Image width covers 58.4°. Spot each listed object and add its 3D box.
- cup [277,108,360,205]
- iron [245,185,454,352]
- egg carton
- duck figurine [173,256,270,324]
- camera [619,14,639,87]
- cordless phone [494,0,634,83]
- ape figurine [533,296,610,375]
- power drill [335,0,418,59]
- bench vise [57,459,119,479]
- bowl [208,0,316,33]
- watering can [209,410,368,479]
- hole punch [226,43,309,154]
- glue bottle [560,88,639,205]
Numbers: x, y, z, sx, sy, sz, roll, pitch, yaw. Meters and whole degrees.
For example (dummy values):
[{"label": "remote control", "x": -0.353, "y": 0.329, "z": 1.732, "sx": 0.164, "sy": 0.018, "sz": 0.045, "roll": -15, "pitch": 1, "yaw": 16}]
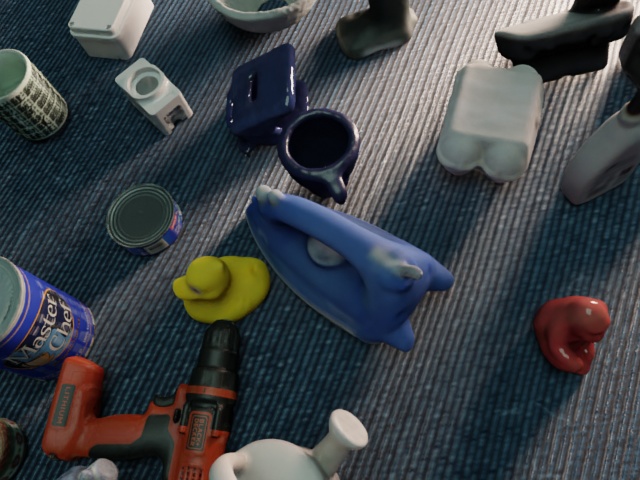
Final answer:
[{"label": "cup", "x": 0.009, "y": -0.078, "z": 0.654, "sx": 0.091, "sy": 0.095, "sz": 0.117, "roll": -22, "pitch": 66, "yaw": -1}, {"label": "iron", "x": 0.005, "y": 0.002, "z": 0.595, "sx": 0.257, "sy": 0.141, "sz": 0.119, "roll": 30, "pitch": 75, "yaw": 19}, {"label": "egg carton", "x": 0.199, "y": -0.139, "z": 0.665, "sx": 0.107, "sy": 0.069, "sz": 0.150, "roll": 12, "pitch": 69, "yaw": 14}, {"label": "duck figurine", "x": -0.110, "y": 0.045, "z": 0.625, "sx": 0.104, "sy": 0.086, "sz": 0.077, "roll": -20, "pitch": 65, "yaw": 0}, {"label": "camera", "x": 0.441, "y": -0.217, "z": 0.643, "sx": 0.137, "sy": 0.101, "sz": 0.143, "roll": -25, "pitch": 66, "yaw": -2}, {"label": "cordless phone", "x": 0.283, "y": -0.273, "z": 0.645, "sx": 0.147, "sy": 0.185, "sz": 0.094, "roll": -17, "pitch": 65, "yaw": 2}, {"label": "ape figurine", "x": 0.248, "y": 0.083, "z": 0.550, "sx": 0.078, "sy": 0.092, "sz": 0.076, "roll": -37, "pitch": 66, "yaw": -7}, {"label": "power drill", "x": 0.054, "y": -0.322, "z": 0.689, "sx": 0.229, "sy": 0.209, "sz": 0.075, "roll": -20, "pitch": 65, "yaw": 0}, {"label": "bench vise", "x": -0.286, "y": 0.258, "z": 0.488, "sx": 0.121, "sy": 0.220, "sz": 0.207, "roll": 29, "pitch": 74, "yaw": 19}, {"label": "bowl", "x": -0.071, "y": -0.345, "z": 0.791, "sx": 0.167, "sy": 0.075, "sz": 0.167, "roll": -3, "pitch": 67, "yaw": 8}, {"label": "watering can", "x": -0.036, "y": 0.214, "z": 0.483, "sx": 0.100, "sy": 0.194, "sz": 0.173, "roll": 24, "pitch": 73, "yaw": 18}, {"label": "hole punch", "x": -0.069, "y": -0.176, "z": 0.710, "sx": 0.101, "sy": 0.091, "sz": 0.108, "roll": -5, "pitch": 66, "yaw": 7}, {"label": "glue bottle", "x": 0.298, "y": -0.098, "z": 0.575, "sx": 0.078, "sy": 0.173, "sz": 0.037, "roll": -26, "pitch": 65, "yaw": -2}]
